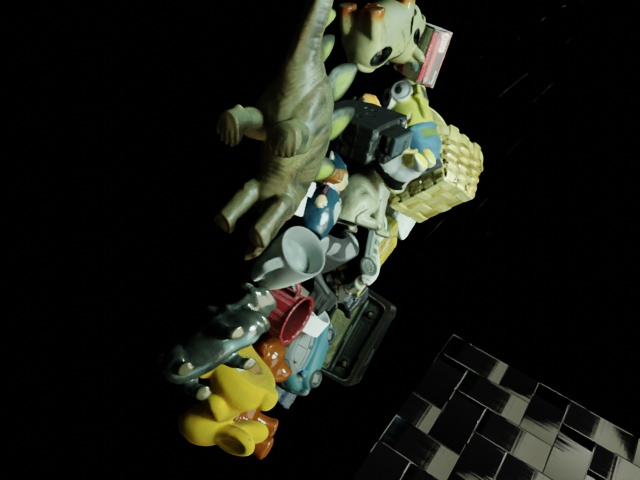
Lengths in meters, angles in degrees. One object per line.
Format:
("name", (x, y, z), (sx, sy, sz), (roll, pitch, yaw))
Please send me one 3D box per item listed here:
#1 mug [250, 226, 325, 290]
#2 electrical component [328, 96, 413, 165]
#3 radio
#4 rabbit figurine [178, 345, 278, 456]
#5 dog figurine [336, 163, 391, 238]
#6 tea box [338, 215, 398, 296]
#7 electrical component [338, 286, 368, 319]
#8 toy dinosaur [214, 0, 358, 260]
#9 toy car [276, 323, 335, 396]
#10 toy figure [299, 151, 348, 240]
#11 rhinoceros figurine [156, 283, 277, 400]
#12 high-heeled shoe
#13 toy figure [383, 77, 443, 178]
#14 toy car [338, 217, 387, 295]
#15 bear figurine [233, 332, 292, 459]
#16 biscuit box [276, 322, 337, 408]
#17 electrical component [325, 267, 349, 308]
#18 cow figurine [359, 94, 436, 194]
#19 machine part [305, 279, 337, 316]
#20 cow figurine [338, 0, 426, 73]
("mug", (-0.062, 0.041, 0.824), (0.109, 0.081, 0.107), (-30, 177, -46))
("electrical component", (0.070, -0.167, 0.821), (0.115, 0.134, 0.058), (-37, 146, -47))
("radio", (0.077, 0.223, 1.278), (0.229, 0.131, 0.073), (-62, 158, 3))
("rabbit figurine", (-0.151, 0.268, 0.867), (0.173, 0.162, 0.122), (-46, 171, 9))
("dog figurine", (0.082, -0.114, 0.980), (0.172, 0.121, 0.190), (25, 78, -68))
("tea box", (0.102, 0.027, 1.190), (0.169, 0.068, 0.098), (-50, 155, -28))
("electrical component", (0.073, 0.113, 1.220), (0.119, 0.075, 0.047), (-45, 153, -25))
("toy dinosaur", (-0.033, -0.150, 0.676), (0.198, 0.105, 0.470), (-46, 163, -48))
("toy car", (-0.045, 0.217, 1.064), (0.102, 0.109, 0.161), (44, 66, -48))
("toy figure", (0.011, -0.074, 0.873), (0.064, 0.058, 0.154), (-20, -136, 58))
("rhinoceros figurine", (-0.139, 0.139, 0.771), (0.190, 0.112, 0.073), (-38, 121, -19))
("high-heeled shoe", (-0.002, -0.003, 0.985), (0.145, 0.086, 0.249), (59, 22, -18))
("toy figure", (0.169, -0.205, 0.969), (0.082, 0.180, 0.089), (-21, 177, 20))
("toy car", (0.090, 0.023, 1.082), (0.073, 0.056, 0.202), (-33, -148, 43))
("bear figurine", (-0.101, 0.267, 0.974), (0.196, 0.132, 0.120), (-57, 180, 1))
("biscuit box", (-0.041, 0.259, 1.164), (0.202, 0.059, 0.062), (-53, 154, -17))
("electrical component", (0.029, 0.093, 1.112), (0.045, 0.078, 0.102), (-25, 150, -19))
("cow figurine", (0.108, -0.164, 0.916), (0.098, 0.167, 0.068), (-41, 178, 36))
("machine part", (0.000, 0.101, 1.009), (0.039, 0.084, 0.139), (-31, -178, 8))
("cow figurine", (0.102, -0.303, 0.799), (0.195, 0.086, 0.127), (-43, 145, -42))
